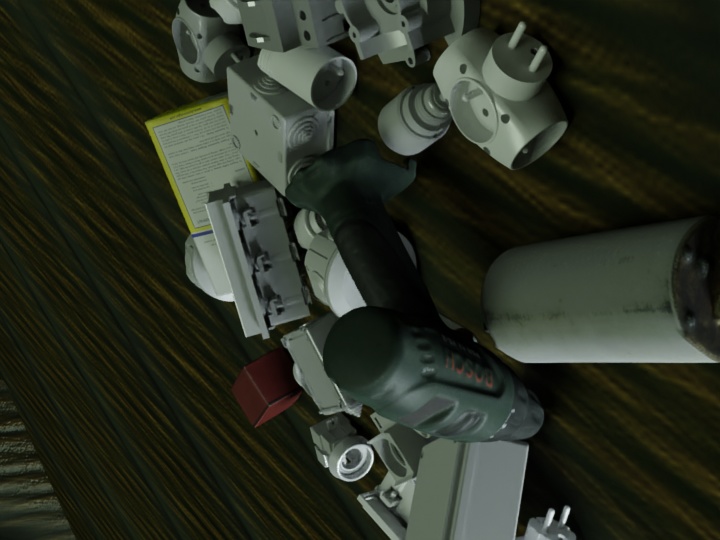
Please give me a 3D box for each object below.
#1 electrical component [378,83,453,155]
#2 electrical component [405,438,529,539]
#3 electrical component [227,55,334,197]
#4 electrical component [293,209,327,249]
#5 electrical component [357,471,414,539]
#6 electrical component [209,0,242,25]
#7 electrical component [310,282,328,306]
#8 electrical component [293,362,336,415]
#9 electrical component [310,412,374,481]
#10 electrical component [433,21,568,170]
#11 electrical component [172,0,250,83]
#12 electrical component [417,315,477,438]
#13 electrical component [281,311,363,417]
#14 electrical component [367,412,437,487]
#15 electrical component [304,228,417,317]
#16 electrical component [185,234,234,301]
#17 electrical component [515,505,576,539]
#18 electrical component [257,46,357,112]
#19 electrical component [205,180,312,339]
[{"bbox_3d":[0.042,-0.104,0.715,0.040,0.040,0.078,62,153,0],"label":"electrical component"},{"bbox_3d":[0.079,0.183,0.821,0.108,0.056,0.108,127,157,-68],"label":"electrical component"},{"bbox_3d":[-0.066,-0.120,0.877,0.100,0.048,0.099,45,149,32],"label":"electrical component"},{"bbox_3d":[-0.027,-0.041,0.892,0.043,0.043,0.062,60,151,3],"label":"electrical component"},{"bbox_3d":[0.068,0.224,0.945,0.121,0.079,0.063,43,118,32],"label":"electrical component"},{"bbox_3d":[-0.089,-0.218,0.832,0.062,0.043,0.043,-18,99,61],"label":"electrical component"},{"bbox_3d":[-0.014,0.016,0.926,0.046,0.040,0.040,24,135,43],"label":"electrical component"},{"bbox_3d":[-0.040,0.096,1.040,0.079,0.044,0.077,-14,103,62],"label":"electrical component"},{"bbox_3d":[-0.018,0.180,1.079,0.055,0.048,0.066,36,144,53],"label":"electrical component"},{"bbox_3d":[0.087,-0.111,0.628,0.077,0.044,0.079,53,152,16],"label":"electrical component"},{"bbox_3d":[-0.120,-0.189,0.912,0.079,0.044,0.077,50,151,21],"label":"electrical component"},{"bbox_3d":[0.040,0.074,0.868,0.113,0.057,0.078,30,139,46],"label":"electrical component"},{"bbox_3d":[-0.016,0.085,0.969,0.096,0.061,0.062,62,153,-1],"label":"electrical component"},{"bbox_3d":[0.049,0.145,0.912,0.081,0.064,0.042,58,153,7],"label":"electrical component"},{"bbox_3d":[0.000,0.000,0.845,0.051,0.080,0.080,29,139,54],"label":"electrical component"},{"bbox_3d":[-0.133,-0.011,1.062,0.051,0.080,0.080,13,126,63],"label":"electrical component"},{"bbox_3d":[0.142,0.215,0.824,0.047,0.066,0.076,30,110,45],"label":"electrical component"},{"bbox_3d":[-0.044,-0.156,0.813,0.081,0.043,0.043,39,145,37],"label":"electrical component"},{"bbox_3d":[-0.085,-0.013,0.924,0.078,0.063,0.121,-111,6,-73],"label":"electrical component"}]
